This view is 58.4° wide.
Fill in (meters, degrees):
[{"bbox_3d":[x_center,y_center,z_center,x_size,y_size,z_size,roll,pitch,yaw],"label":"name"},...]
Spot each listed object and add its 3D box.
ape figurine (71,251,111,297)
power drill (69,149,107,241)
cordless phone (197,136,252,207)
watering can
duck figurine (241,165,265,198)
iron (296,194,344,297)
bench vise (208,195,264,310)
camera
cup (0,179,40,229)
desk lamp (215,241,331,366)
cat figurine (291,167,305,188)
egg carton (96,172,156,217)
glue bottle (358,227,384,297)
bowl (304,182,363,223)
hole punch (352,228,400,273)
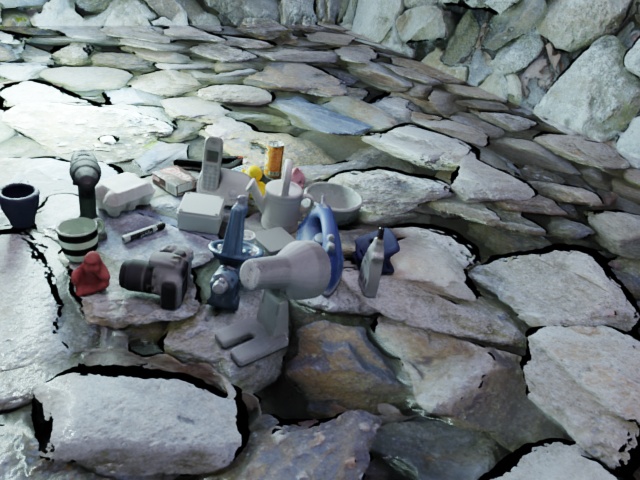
[{"bbox_3d":[-0.476,0.065,1.196,0.077,0.092,0.076,14,32,5],"label":"ape figurine"},{"bbox_3d":[-0.540,-0.104,1.332,0.076,0.208,0.229,-6,36,-24],"label":"power drill"},{"bbox_3d":[-0.258,-0.187,1.568,0.147,0.185,0.094,9,32,-3],"label":"cordless phone"},{"bbox_3d":[-0.103,-0.120,1.501,0.173,0.194,0.100,-5,35,-23],"label":"watering can"},{"bbox_3d":[-0.187,-0.172,1.658,0.104,0.086,0.078,20,33,15],"label":"duck figurine"},{"bbox_3d":[0.013,0.005,1.391,0.119,0.141,0.258,3,33,-12],"label":"iron"},{"bbox_3d":[-0.175,0.028,1.225,0.122,0.220,0.207,2,33,-14],"label":"bench vise"},{"bbox_3d":[-0.350,0.064,1.228,0.137,0.101,0.143,8,32,-5],"label":"camera"},{"bbox_3d":[-0.706,-0.082,1.354,0.092,0.095,0.117,1,33,-15],"label":"cup"},{"bbox_3d":[-0.089,0.112,1.125,0.204,0.213,0.117,-20,43,-39],"label":"desk lamp"},{"bbox_3d":[-0.091,-0.157,1.634,0.067,0.118,0.128,34,39,32],"label":"cat figurine"},{"bbox_3d":[-0.514,-0.122,1.497,0.107,0.069,0.151,27,36,24],"label":"egg carton"},{"bbox_3d":[0.127,0.045,1.334,0.037,0.173,0.078,2,33,-13],"label":"glue bottle"},{"bbox_3d":[0.033,-0.095,1.616,0.167,0.075,0.167,8,32,-5],"label":"bowl"},{"bbox_3d":[0.140,0.027,1.443,0.101,0.091,0.108,0,34,-17],"label":"hole punch"}]
